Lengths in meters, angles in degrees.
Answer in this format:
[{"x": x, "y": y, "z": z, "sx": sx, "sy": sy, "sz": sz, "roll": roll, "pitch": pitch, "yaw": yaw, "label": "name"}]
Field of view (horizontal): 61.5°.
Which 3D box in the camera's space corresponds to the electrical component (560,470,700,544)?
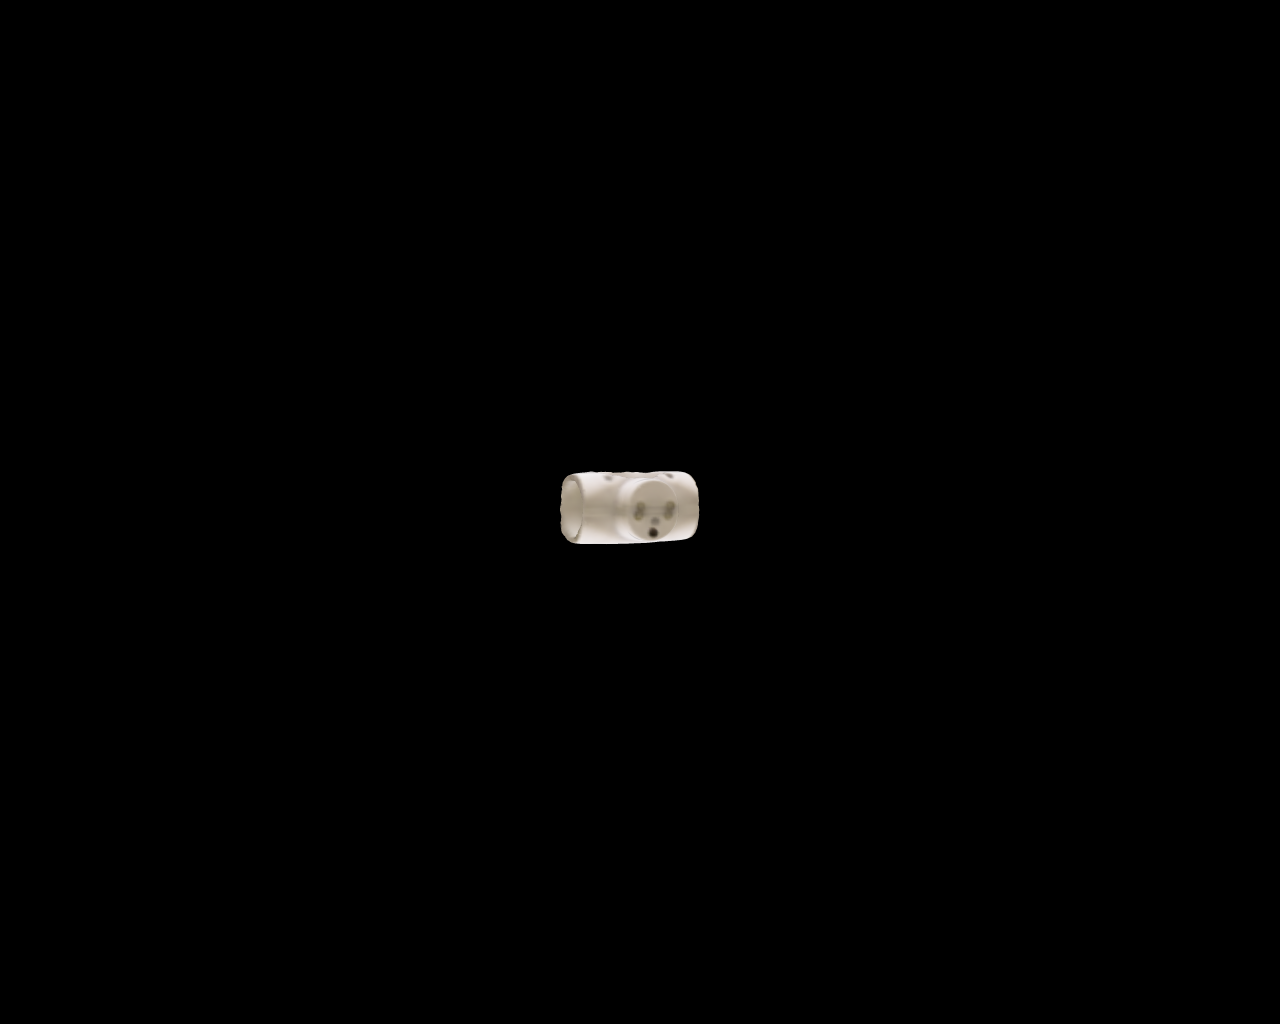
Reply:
[{"x": 0.001, "y": -0.003, "z": 0.650, "sx": 0.077, "sy": 0.044, "sz": 0.079, "roll": -2, "pitch": 4, "yaw": -23, "label": "electrical component"}]
